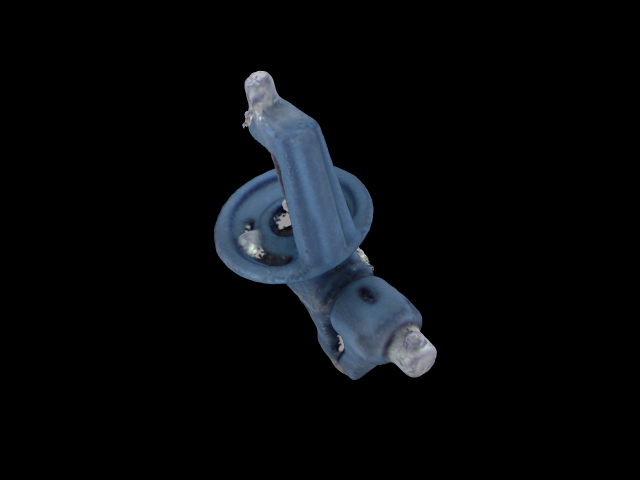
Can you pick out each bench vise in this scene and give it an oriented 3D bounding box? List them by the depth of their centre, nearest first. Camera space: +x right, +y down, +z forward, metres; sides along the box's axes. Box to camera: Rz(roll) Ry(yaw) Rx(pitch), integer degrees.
[{"bbox_3d":[0.010,-0.007,0.405,0.207,0.220,0.122,29,65,16],"label":"bench vise"}]
